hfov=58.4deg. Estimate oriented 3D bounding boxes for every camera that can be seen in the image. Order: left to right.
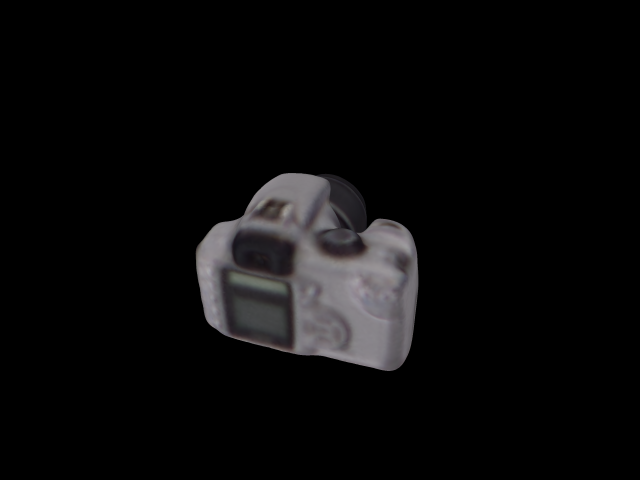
[{"bbox_3d":[0.004,0.001,0.400,0.143,0.101,0.137,10,34,15],"label":"camera"}]
